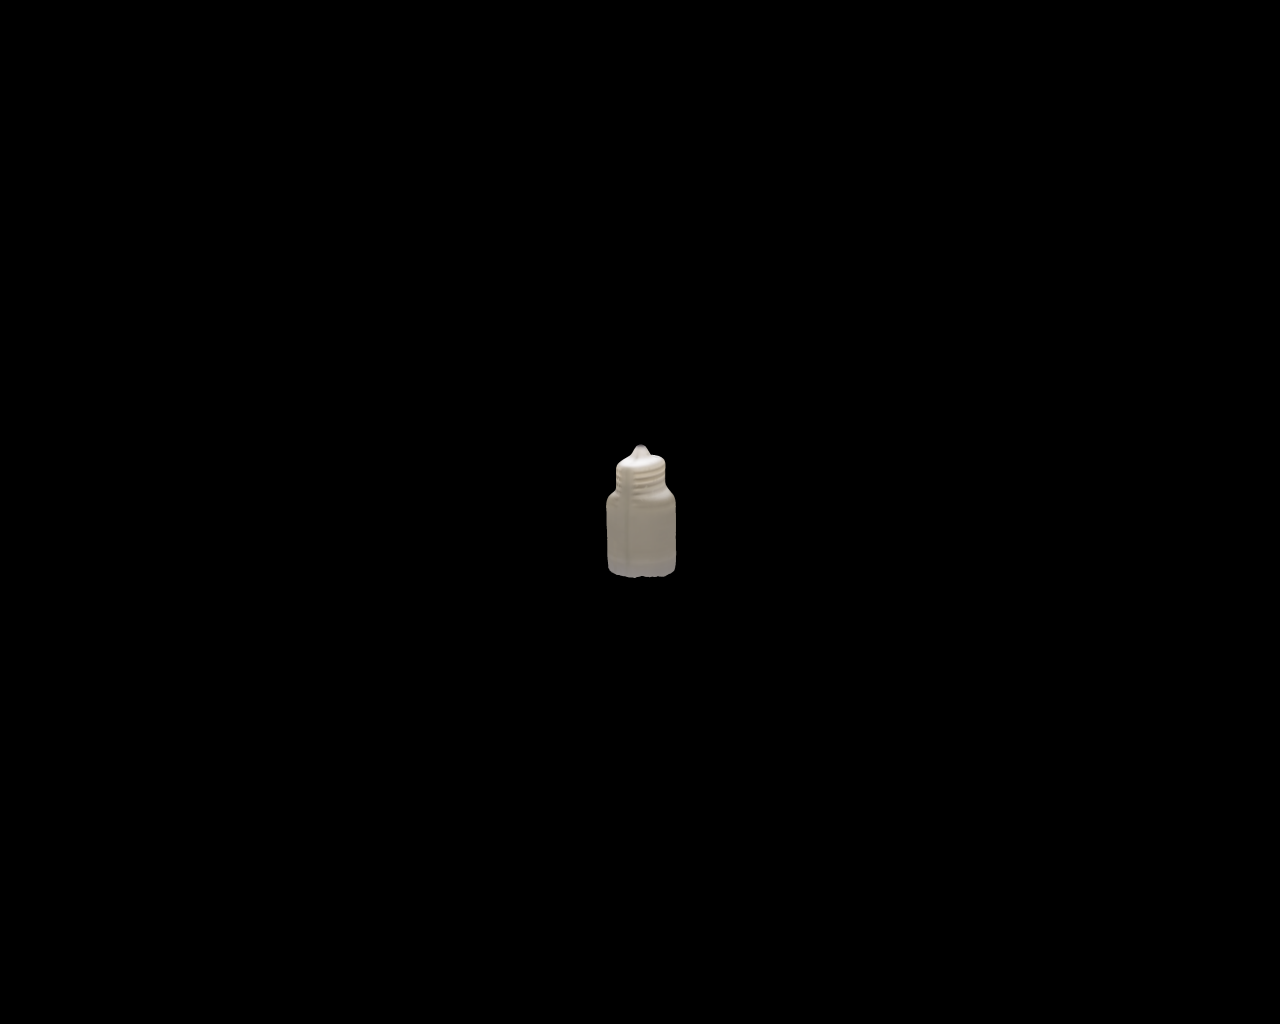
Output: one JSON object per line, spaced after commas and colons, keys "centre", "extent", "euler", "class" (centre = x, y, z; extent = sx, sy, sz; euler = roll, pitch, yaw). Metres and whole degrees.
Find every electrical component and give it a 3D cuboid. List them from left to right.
{"centre": [0.001, -0.003, 0.650], "extent": [0.043, 0.080, 0.043], "euler": [0, 14, 0], "class": "electrical component"}
